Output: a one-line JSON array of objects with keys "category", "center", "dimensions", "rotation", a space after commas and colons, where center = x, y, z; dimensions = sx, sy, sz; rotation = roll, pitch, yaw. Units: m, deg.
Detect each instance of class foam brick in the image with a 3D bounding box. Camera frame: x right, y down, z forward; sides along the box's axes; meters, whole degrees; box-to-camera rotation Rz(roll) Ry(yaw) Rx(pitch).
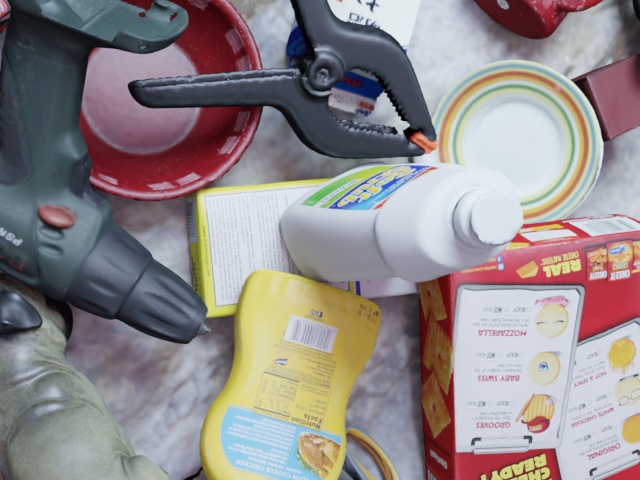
[{"category": "foam brick", "center": [0.216, -0.105, 0.824], "dimensions": [0.053, 0.078, 0.051], "rotation": [-24, 94, -14]}]

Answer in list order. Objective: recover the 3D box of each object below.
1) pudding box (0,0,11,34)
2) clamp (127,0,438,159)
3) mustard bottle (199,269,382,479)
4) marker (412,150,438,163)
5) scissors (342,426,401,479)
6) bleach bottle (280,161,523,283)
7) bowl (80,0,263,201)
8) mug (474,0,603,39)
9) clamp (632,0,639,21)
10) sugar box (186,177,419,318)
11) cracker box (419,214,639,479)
[{"category": "pudding box", "center": [-0.257, -0.166, 0.692], "dimensions": [0.113, 0.090, 0.039], "rotation": [50, 47, -8]}, {"category": "clamp", "center": [-0.001, -0.125, 0.716], "dimensions": [0.209, 0.036, 0.165], "rotation": [24, 105, -21]}, {"category": "mustard bottle", "center": [-0.027, 0.122, 0.708], "dimensions": [0.096, 0.058, 0.191], "rotation": [18, 77, -11]}, {"category": "marker", "center": [0.091, -0.014, 0.819], "dimensions": [0.020, 0.020, 0.121], "rotation": [-14, 95, -15]}, {"category": "scissors", "center": [0.069, 0.225, 0.788], "dimensions": [0.201, 0.016, 0.096], "rotation": [52, 33, -8]}, {"category": "bleach bottle", "center": [0.056, -0.013, 0.644], "dimensions": [0.102, 0.251, 0.068], "rotation": [-27, 97, -16]}, {"category": "bowl", "center": [-0.122, -0.106, 0.746], "dimensions": [0.162, 0.055, 0.162], "rotation": [0, 89, -15]}, {"category": "mug", "center": [0.171, -0.202, 0.799], "dimensions": [0.081, 0.117, 0.093], "rotation": [-53, 140, -5]}, {"category": "clamp", "center": [0.270, -0.174, 0.837], "dimensions": [0.120, 0.039, 0.171], "rotation": [45, 40, -49]}, {"category": "sugar box", "center": [-0.005, 0.001, 0.782], "dimensions": [0.176, 0.048, 0.093], "rotation": [-5, 91, -19]}, {"category": "cracker box", "center": [0.160, 0.095, 0.789], "dimensions": [0.164, 0.072, 0.214], "rotation": [-8, 107, -14]}]
